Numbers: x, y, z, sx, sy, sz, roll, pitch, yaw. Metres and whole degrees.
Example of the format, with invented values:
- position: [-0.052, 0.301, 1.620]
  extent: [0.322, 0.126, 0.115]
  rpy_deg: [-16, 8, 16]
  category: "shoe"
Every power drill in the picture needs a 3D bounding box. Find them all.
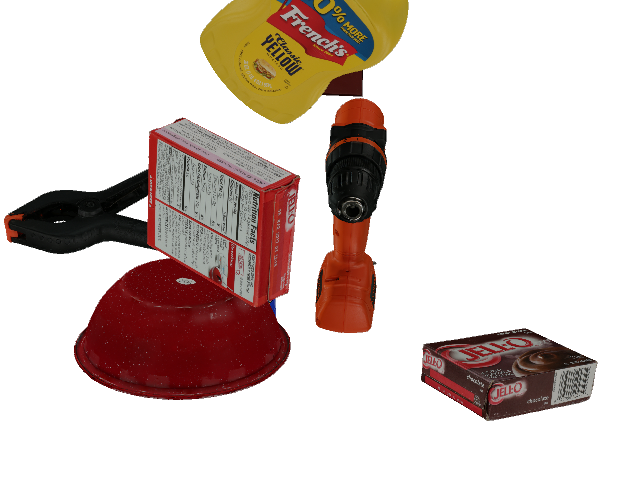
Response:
- position: [0.028, -0.013, 0.954]
  extent: [0.057, 0.188, 0.184]
  rpy_deg: [7, 32, 3]
  category: "power drill"

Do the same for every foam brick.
- position: [0.003, -0.184, 1.164]
  extent: [0.078, 0.051, 0.053]
  rpy_deg: [0, 11, -16]
  category: "foam brick"

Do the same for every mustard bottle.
- position: [0.004, -0.156, 0.740]
  extent: [0.192, 0.096, 0.058]
  rpy_deg: [-27, 23, 46]
  category: "mustard bottle"

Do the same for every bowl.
- position: [-0.101, 0.055, 0.792]
  extent: [0.162, 0.055, 0.162]
  rpy_deg: [2, 22, -1]
  category: "bowl"

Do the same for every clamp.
- position: [-0.219, -0.029, 1.046]
  extent: [0.171, 0.039, 0.120]
  rpy_deg: [0, 34, -9]
  category: "clamp"

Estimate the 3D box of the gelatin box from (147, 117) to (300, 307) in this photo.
- position: [-0.054, -0.016, 0.575]
  extent: [0.089, 0.073, 0.030]
  rpy_deg: [27, 38, 30]
  category: "gelatin box"

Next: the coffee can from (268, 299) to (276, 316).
- position: [-0.108, 0.051, 1.344]
  extent: [0.103, 0.140, 0.103]
  rpy_deg: [-1, 25, 0]
  category: "coffee can"

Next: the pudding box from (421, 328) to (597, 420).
- position: [0.152, 0.107, 0.870]
  extent: [0.113, 0.039, 0.090]
  rpy_deg: [-3, 16, -30]
  category: "pudding box"
